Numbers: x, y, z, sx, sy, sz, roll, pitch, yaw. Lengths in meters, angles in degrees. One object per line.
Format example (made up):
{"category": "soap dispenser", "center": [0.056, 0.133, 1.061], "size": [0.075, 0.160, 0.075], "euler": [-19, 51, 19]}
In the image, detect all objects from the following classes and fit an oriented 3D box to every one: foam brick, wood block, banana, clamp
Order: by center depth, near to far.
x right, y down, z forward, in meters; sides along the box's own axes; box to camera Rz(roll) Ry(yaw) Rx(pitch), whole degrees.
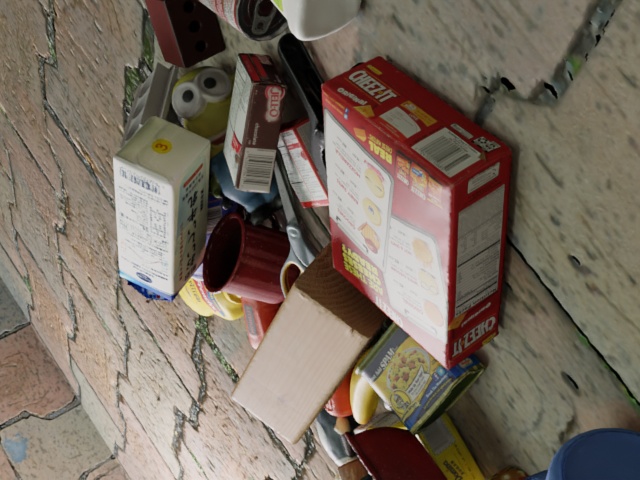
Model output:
{"category": "clamp", "center": [0.020, -0.101, 0.962], "size": [0.120, 0.039, 0.171], "euler": [32, 147, 57]}
{"category": "wood block", "center": [-0.005, 0.106, 1.089], "size": [0.091, 0.090, 0.206], "euler": [36, 135, 6]}
{"category": "foam brick", "center": [-0.142, -0.228, 1.124], "size": [0.051, 0.053, 0.078], "euler": [27, 141, 51]}
{"category": "banana", "center": [0.065, 0.144, 1.128], "size": [0.198, 0.037, 0.069], "euler": [132, 126, -62]}

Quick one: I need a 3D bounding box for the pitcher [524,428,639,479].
{"category": "pitcher", "center": [0.220, 0.260, 0.865], "size": [0.149, 0.144, 0.243], "euler": [12, 132, 16]}

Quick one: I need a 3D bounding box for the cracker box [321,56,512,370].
{"category": "cracker box", "center": [0.079, -0.022, 0.891], "size": [0.164, 0.072, 0.214], "euler": [42, 151, 37]}

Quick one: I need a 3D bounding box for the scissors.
{"category": "scissors", "center": [-0.007, 0.001, 1.090], "size": [0.096, 0.016, 0.202], "euler": [20, 131, 24]}

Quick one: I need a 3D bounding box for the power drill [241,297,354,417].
{"category": "power drill", "center": [-0.024, 0.097, 1.246], "size": [0.188, 0.057, 0.184], "euler": [28, 133, 53]}

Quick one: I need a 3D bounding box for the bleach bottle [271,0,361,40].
{"category": "bleach bottle", "center": [-0.060, -0.280, 0.890], "size": [0.251, 0.068, 0.103], "euler": [50, 154, 29]}

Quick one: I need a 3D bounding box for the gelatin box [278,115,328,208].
{"category": "gelatin box", "center": [-0.011, -0.077, 1.059], "size": [0.089, 0.030, 0.073], "euler": [63, 158, -11]}

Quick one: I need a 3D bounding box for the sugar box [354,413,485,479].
{"category": "sugar box", "center": [0.103, 0.235, 1.162], "size": [0.093, 0.048, 0.176], "euler": [60, 155, 1]}

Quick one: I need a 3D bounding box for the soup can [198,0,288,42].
{"category": "soup can", "center": [-0.074, -0.231, 0.964], "size": [0.102, 0.068, 0.068], "euler": [42, 150, 38]}

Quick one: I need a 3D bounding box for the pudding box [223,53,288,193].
{"category": "pudding box", "center": [-0.064, -0.115, 1.036], "size": [0.090, 0.039, 0.113], "euler": [-113, 32, -59]}

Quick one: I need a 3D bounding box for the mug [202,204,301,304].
{"category": "mug", "center": [-0.073, 0.013, 1.186], "size": [0.093, 0.081, 0.117], "euler": [-31, 50, 50]}

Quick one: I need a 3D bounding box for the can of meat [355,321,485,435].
{"category": "can of meat", "center": [0.095, 0.121, 1.006], "size": [0.084, 0.057, 0.102], "euler": [49, 127, 20]}

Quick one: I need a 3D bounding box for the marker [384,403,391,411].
{"category": "marker", "center": [0.100, 0.168, 1.126], "size": [0.020, 0.020, 0.121], "euler": [61, 156, 0]}

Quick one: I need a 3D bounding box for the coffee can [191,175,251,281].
{"category": "coffee can", "center": [-0.133, -0.035, 1.259], "size": [0.103, 0.102, 0.140], "euler": [43, 151, 35]}

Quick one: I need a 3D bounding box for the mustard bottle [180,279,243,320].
{"category": "mustard bottle", "center": [-0.135, 0.060, 1.429], "size": [0.192, 0.058, 0.096], "euler": [2, 117, 63]}

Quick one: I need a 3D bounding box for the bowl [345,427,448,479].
{"category": "bowl", "center": [0.092, 0.235, 1.026], "size": [0.162, 0.055, 0.162], "euler": [54, 178, 3]}
